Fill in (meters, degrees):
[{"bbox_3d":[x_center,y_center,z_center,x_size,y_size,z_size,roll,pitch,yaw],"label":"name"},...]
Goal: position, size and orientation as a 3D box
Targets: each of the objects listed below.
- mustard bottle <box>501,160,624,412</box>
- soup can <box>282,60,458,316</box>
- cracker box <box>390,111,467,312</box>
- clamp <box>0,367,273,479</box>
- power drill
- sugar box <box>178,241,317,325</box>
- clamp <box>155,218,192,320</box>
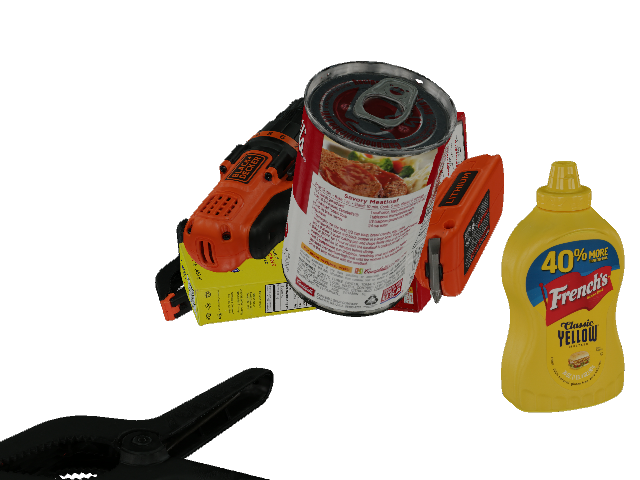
[{"bbox_3d":[0.188,0.034,0.826,0.096,0.192,0.058,-7,15,-13],"label":"mustard bottle"},{"bbox_3d":[0.020,-0.022,0.498,0.068,0.102,0.068,5,42,-5],"label":"soup can"},{"bbox_3d":[0.104,-0.038,1.168,0.072,0.164,0.213,2,20,24],"label":"cracker box"},{"bbox_3d":[-0.095,0.119,0.585,0.209,0.036,0.165,-1,21,-15],"label":"clamp"},{"bbox_3d":[0.024,-0.033,0.721,0.188,0.057,0.184,9,42,23],"label":"power drill"},{"bbox_3d":[-0.037,0.028,0.996,0.176,0.048,0.093,-10,31,-13],"label":"sugar box"},{"bbox_3d":[-0.132,0.028,1.244,0.120,0.039,0.171,-6,37,19],"label":"clamp"}]
